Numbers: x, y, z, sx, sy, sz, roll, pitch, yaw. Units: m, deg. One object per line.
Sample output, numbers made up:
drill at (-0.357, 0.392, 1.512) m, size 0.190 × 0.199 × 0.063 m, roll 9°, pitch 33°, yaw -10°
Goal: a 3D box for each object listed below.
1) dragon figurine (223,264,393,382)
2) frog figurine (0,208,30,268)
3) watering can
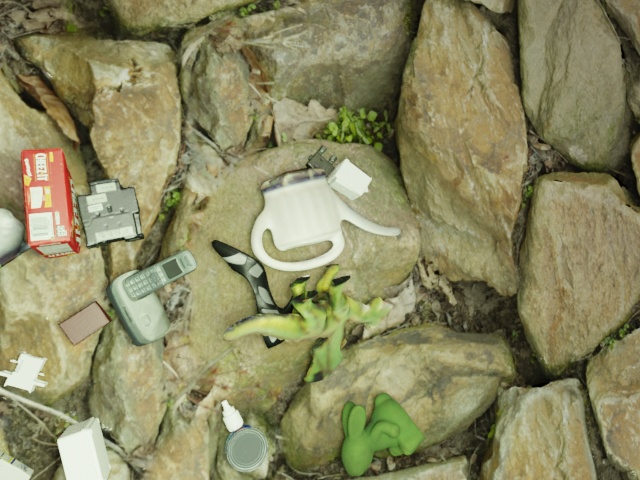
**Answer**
dragon figurine at (-0.006, 0.199, 1.096) m, size 0.414 × 0.123 × 0.239 m, roll -24°, pitch 113°, yaw -31°
frog figurine at (-0.632, -0.016, 0.944) m, size 0.137 × 0.124 × 0.158 m, roll -35°, pitch 105°, yaw -2°
watering can at (0.004, -0.059, 1.169) m, size 0.349 × 0.103 × 0.225 m, roll -15°, pitch 88°, yaw -17°
